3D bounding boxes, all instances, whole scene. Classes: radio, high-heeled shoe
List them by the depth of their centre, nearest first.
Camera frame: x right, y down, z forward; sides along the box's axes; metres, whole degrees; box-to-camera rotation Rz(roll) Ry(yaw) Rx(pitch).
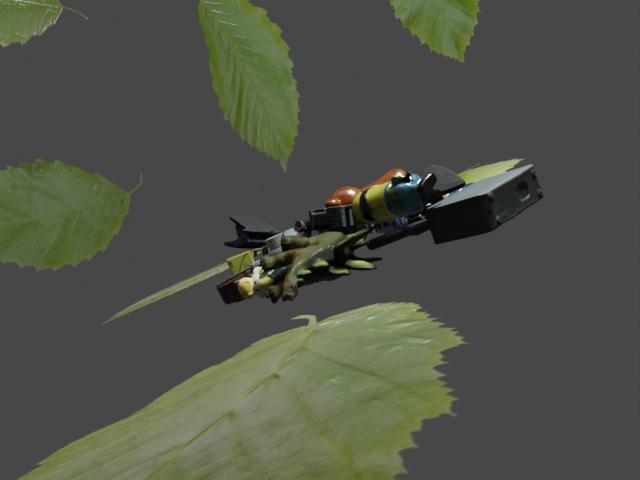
[{"bbox_3d":[0.312,-0.069,1.008,0.229,0.073,0.131,-28,8,-41],"label":"radio"},{"bbox_3d":[0.273,-0.119,1.331,0.249,0.086,0.145,13,-11,46],"label":"high-heeled shoe"}]

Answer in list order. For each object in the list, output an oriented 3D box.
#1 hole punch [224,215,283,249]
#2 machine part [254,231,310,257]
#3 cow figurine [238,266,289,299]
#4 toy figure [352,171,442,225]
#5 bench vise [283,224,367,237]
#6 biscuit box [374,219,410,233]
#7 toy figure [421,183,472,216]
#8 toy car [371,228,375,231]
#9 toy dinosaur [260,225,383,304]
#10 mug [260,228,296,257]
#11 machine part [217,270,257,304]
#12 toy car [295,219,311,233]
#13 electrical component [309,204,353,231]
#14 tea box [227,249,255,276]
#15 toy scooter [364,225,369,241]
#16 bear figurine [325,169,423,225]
[{"bbox_3d":[-0.192,-0.009,1.500,0.116,0.092,0.142,28,15,39],"label":"hole punch"},{"bbox_3d":[-0.083,0.014,1.636,0.243,0.079,0.079,-10,2,-13],"label":"machine part"},{"bbox_3d":[-0.095,0.083,1.154,0.098,0.068,0.167,-13,8,34],"label":"cow figurine"},{"bbox_3d":[0.138,-0.079,1.019,0.089,0.082,0.180,-2,-6,-39],"label":"toy figure"},{"bbox_3d":[0.002,0.006,1.296,0.224,0.128,0.240,-23,0,18],"label":"bench vise"},{"bbox_3d":[0.194,-0.055,1.448,0.063,0.059,0.203,-21,4,-8],"label":"biscuit box"},{"bbox_3d":[0.314,-0.086,1.288,0.154,0.058,0.064,-27,-3,-4],"label":"toy figure"},{"bbox_3d":[0.084,-0.039,1.620,0.162,0.109,0.103,-5,36,33],"label":"toy car"},{"bbox_3d":[0.019,0.031,1.057,0.199,0.105,0.471,-10,12,16],"label":"toy dinosaur"},{"bbox_3d":[-0.100,0.037,1.444,0.110,0.107,0.081,-26,3,3],"label":"mug"},{"bbox_3d":[-0.161,0.100,1.308,0.179,0.056,0.179,-23,4,2],"label":"machine part"},{"bbox_3d":[0.013,-0.053,1.548,0.089,0.053,0.202,-8,-3,-42],"label":"toy car"},{"bbox_3d":[0.044,-0.049,1.131,0.119,0.047,0.075,-6,3,18],"label":"electrical component"},{"bbox_3d":[-0.208,0.081,1.483,0.068,0.098,0.170,-23,6,-7],"label":"tea box"},{"bbox_3d":[0.068,-0.011,1.464,0.184,0.075,0.135,-24,0,36],"label":"toy scooter"},{"bbox_3d":[0.120,-0.080,1.226,0.196,0.132,0.120,-25,-2,4],"label":"bear figurine"}]
